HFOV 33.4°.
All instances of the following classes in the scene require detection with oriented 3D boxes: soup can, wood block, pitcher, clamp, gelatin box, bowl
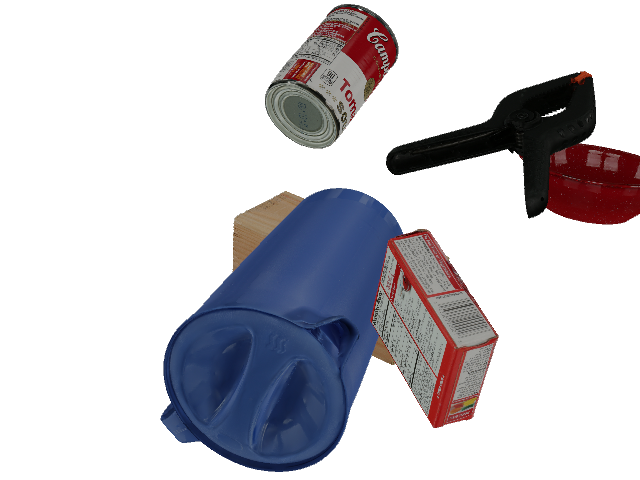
[{"bbox_3d":[0.009,-0.130,0.845,0.069,0.068,0.102,0,44,43],"label":"soup can"},{"bbox_3d":[0.016,0.034,1.089,0.206,0.091,0.090,23,35,31],"label":"wood block"},{"bbox_3d":[-0.020,0.058,0.820,0.149,0.145,0.242,11,28,14],"label":"pitcher"},{"bbox_3d":[0.185,-0.090,0.944,0.209,0.036,0.165,-31,38,-25],"label":"clamp"},{"bbox_3d":[0.063,0.050,0.612,0.030,0.073,0.089,-12,48,-19],"label":"gelatin box"},{"bbox_3d":[0.286,-0.058,1.129,0.162,0.055,0.162,6,20,-2],"label":"bowl"}]
